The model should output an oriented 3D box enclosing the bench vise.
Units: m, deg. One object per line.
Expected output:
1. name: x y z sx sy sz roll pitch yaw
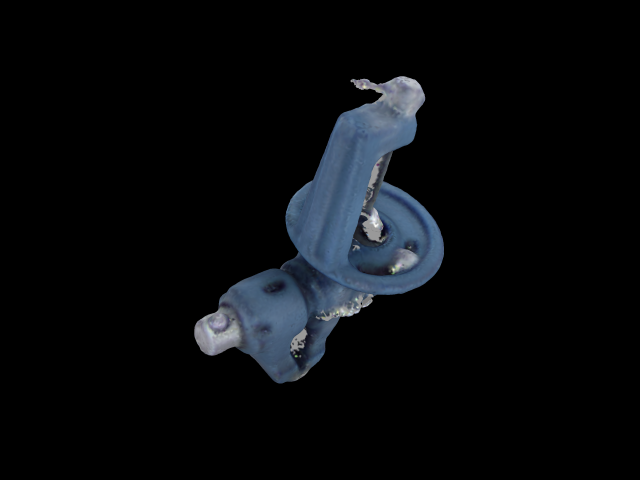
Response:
1. bench vise: 0.013 0.007 0.396 0.121 0.220 0.208 29 60 19
